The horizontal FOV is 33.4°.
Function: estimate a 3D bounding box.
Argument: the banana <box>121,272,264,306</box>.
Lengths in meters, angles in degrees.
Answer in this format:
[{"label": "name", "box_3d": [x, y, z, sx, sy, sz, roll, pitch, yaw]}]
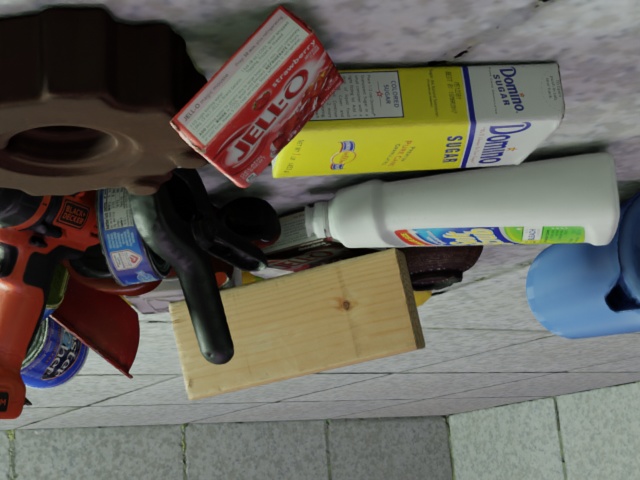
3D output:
[{"label": "banana", "box_3d": [-0.155, 0.051, 1.137, 0.197, 0.037, 0.070, -3, 157, -3]}]

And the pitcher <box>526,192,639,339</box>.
[{"label": "pitcher", "box_3d": [0.308, 0.027, 1.060, 0.149, 0.145, 0.243, 10, 167, -11]}]

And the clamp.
[{"label": "clamp", "box_3d": [-0.095, 0.006, 0.779, 0.039, 0.120, 0.171, -20, 130, 22]}]

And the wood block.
[{"label": "wood block", "box_3d": [-0.018, 0.077, 0.957, 0.206, 0.091, 0.090, -14, 174, 9]}]

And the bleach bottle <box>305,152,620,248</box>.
[{"label": "bleach bottle", "box_3d": [0.114, -0.025, 0.887, 0.251, 0.068, 0.102, -5, 167, 9]}]

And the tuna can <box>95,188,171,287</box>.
[{"label": "tuna can", "box_3d": [-0.139, -0.010, 0.805, 0.034, 0.086, 0.086, -9, 166, 7]}]

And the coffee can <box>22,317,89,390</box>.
[{"label": "coffee can", "box_3d": [-0.324, 0.107, 1.174, 0.103, 0.103, 0.140, -6, 166, 4]}]

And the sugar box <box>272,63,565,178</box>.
[{"label": "sugar box", "box_3d": [0.059, -0.076, 0.691, 0.176, 0.048, 0.093, -1, 166, -9]}]

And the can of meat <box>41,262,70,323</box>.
[{"label": "can of meat", "box_3d": [-0.257, 0.042, 0.904, 0.057, 0.102, 0.084, 37, 116, -25]}]

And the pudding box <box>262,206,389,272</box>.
[{"label": "pudding box", "box_3d": [-0.006, 0.001, 0.991, 0.089, 0.039, 0.114, 9, 160, -44]}]

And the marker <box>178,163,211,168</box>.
[{"label": "marker", "box_3d": [-0.042, -0.067, 0.747, 0.121, 0.020, 0.020, -6, 166, 5]}]

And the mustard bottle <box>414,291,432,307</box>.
[{"label": "mustard bottle", "box_3d": [0.046, 0.041, 1.132, 0.096, 0.058, 0.191, -11, 165, 22]}]

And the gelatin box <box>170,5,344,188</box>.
[{"label": "gelatin box", "box_3d": [-0.032, -0.076, 0.591, 0.089, 0.030, 0.073, -47, 161, 0]}]

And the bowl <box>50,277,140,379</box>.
[{"label": "bowl", "box_3d": [-0.229, 0.065, 1.040, 0.162, 0.055, 0.162, 37, 168, 9]}]

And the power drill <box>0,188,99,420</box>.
[{"label": "power drill", "box_3d": [-0.230, 0.032, 0.750, 0.057, 0.187, 0.184, 23, 179, 24]}]
